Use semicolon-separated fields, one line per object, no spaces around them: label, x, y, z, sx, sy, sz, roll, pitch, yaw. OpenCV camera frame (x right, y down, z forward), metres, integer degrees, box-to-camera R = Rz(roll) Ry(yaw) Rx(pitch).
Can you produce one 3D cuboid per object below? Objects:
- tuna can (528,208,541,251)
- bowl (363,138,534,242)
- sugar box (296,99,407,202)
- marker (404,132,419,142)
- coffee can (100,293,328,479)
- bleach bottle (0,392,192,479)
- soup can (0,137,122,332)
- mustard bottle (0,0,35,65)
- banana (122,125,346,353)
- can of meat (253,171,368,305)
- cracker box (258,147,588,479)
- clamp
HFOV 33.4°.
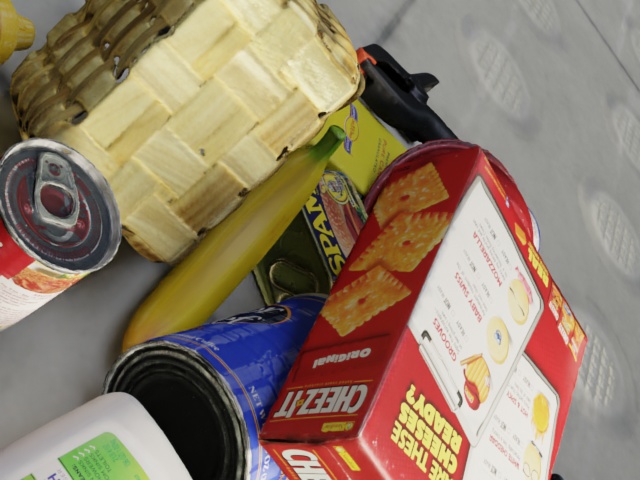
tuna can;0.143;0.001;0.909;0.033;0.086;0.086;2;64;-53
bowl;0.107;0.005;0.809;0.161;0.055;0.162;-5;100;-26
sugar box;0.040;-0.047;0.847;0.176;0.048;0.093;40;40;-26
marker;0.054;-0.130;0.946;0.121;0.020;0.020;44;38;-23
coffee can;-0.038;0.092;0.597;0.140;0.103;0.103;-13;77;-55
bleach bottle;-0.153;0.158;0.441;0.102;0.068;0.250;59;37;0
soup can;-0.153;0.004;0.513;0.068;0.102;0.068;31;44;-36
mustard bottle;-0.227;-0.115;0.542;0.191;0.058;0.096;-5;66;-53
banana;-0.057;0.005;0.653;0.037;0.070;0.197;36;65;8
can of meat;-0.005;0.001;0.746;0.083;0.058;0.102;-8;73;-56
cracker box;0.068;0.079;0.595;0.164;0.072;0.213;56;43;-28
clamp;0.077;-0.110;0.895;0.171;0.039;0.120;11;42;-55
